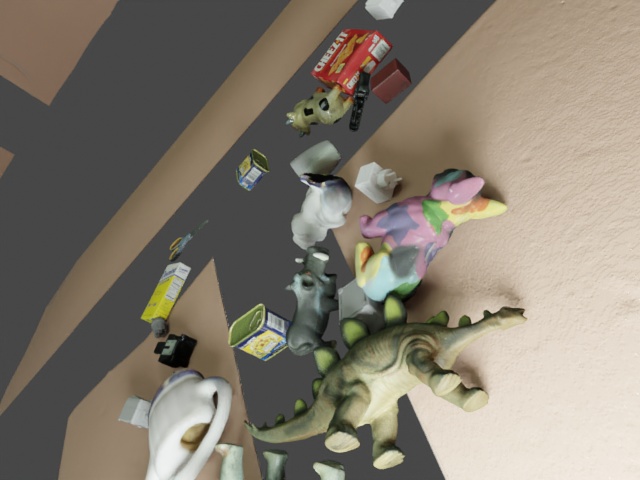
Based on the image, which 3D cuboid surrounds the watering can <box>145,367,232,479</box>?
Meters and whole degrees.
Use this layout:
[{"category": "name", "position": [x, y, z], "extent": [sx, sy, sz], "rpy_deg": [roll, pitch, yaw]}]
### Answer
[{"category": "watering can", "position": [-0.285, 0.395, 0.982], "extent": [0.348, 0.103, 0.227], "rpy_deg": [-54, 30, 0]}]

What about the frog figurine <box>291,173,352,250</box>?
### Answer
[{"category": "frog figurine", "position": [0.003, -0.053, 1.063], "extent": [0.138, 0.123, 0.157], "rpy_deg": [24, 116, 51]}]
